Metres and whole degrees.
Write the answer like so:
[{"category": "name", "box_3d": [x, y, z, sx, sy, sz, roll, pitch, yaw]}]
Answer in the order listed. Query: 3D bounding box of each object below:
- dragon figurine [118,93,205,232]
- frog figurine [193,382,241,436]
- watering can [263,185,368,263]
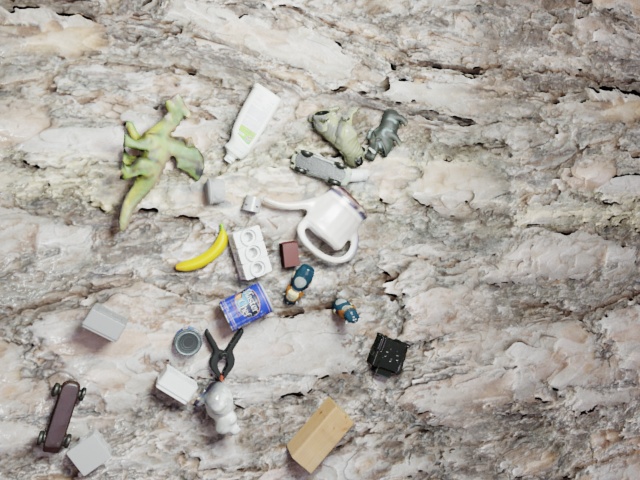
[{"category": "dragon figurine", "box_3d": [-0.458, -0.226, 1.511, 0.243, 0.409, 0.122, 3, 2, -24]}, {"category": "frog figurine", "box_3d": [-0.292, 0.510, 1.555, 0.160, 0.125, 0.134, 36, -36, 4]}, {"category": "watering can", "box_3d": [0.005, -0.082, 1.638, 0.345, 0.226, 0.104, 42, -9, -14]}]
